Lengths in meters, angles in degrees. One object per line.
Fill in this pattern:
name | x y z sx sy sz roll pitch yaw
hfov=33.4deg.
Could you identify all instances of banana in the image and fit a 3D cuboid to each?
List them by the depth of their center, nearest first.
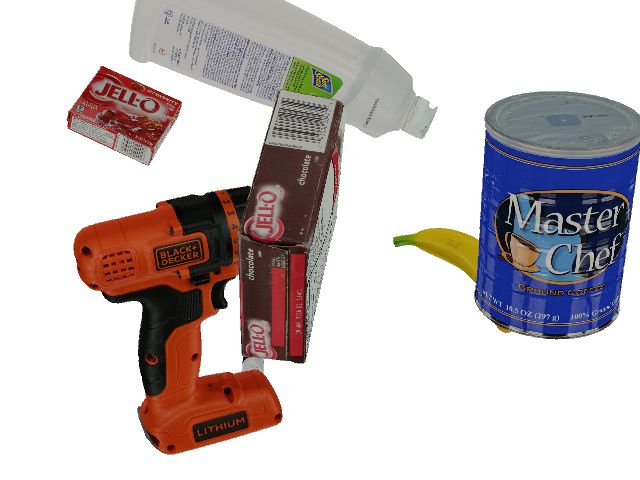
banana | 0.157 0.032 1.107 0.069 0.037 0.198 -35 39 -13

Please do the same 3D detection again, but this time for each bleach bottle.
bleach bottle | -0.027 -0.143 0.867 0.251 0.068 0.103 25 -33 0

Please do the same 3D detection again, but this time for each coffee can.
coffee can | 0.160 -0.019 0.730 0.103 0.140 0.103 -1 28 0

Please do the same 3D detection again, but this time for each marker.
marker | -0.060 0.095 0.973 0.020 0.020 0.121 0 18 -2

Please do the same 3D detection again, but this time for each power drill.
power drill | -0.074 0.053 0.774 0.184 0.188 0.057 -13 26 -15

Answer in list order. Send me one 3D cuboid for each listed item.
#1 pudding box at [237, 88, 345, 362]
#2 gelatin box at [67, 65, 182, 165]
pudding box | -0.015 -0.008 0.549 0.039 0.113 0.090 10 -44 5
gelatin box | -0.190 -0.123 1.036 0.089 0.073 0.030 25 -41 -2
